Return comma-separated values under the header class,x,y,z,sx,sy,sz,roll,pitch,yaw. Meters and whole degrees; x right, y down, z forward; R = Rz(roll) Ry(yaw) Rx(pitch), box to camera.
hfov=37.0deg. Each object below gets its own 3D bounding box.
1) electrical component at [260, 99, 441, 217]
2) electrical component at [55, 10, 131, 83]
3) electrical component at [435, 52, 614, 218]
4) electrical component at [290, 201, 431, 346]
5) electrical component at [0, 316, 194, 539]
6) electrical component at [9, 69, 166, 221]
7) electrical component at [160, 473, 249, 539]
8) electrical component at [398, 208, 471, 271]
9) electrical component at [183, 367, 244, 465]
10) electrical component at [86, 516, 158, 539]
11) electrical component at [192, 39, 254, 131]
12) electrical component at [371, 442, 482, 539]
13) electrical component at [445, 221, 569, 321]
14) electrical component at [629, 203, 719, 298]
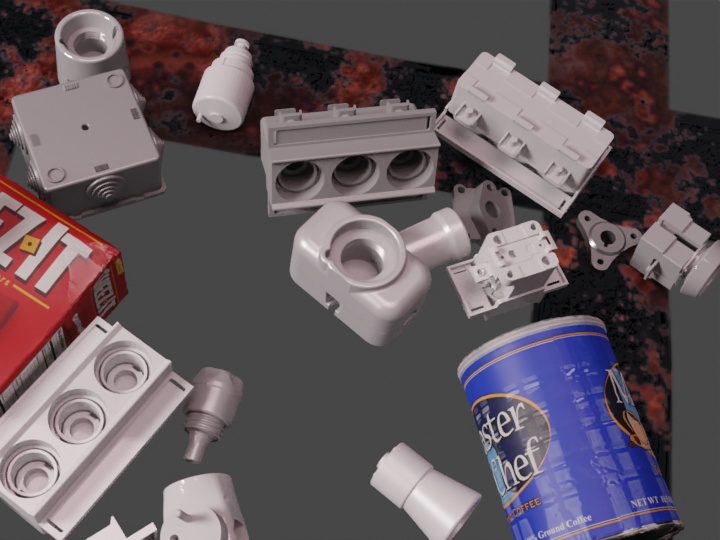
class,x,y,z,sx,sy,sz,roll,pitch,yaw
electrical component,-0.010,-0.086,0.790,0.121,0.078,0.063,-7,43,-12
electrical component,-0.202,-0.162,0.811,0.055,0.047,0.055,3,63,-7
electrical component,0.127,-0.107,0.823,0.121,0.063,0.078,35,64,10
electrical component,0.000,0.000,0.751,0.095,0.059,0.053,39,64,12
electrical component,-0.173,0.101,0.672,0.079,0.063,0.121,35,63,10
electrical component,-0.196,-0.090,0.775,0.100,0.048,0.099,-19,68,-17
electrical component,-0.096,0.161,0.644,0.043,0.079,0.077,-17,65,2
electrical component,0.051,-0.019,0.780,0.046,0.040,0.040,-23,69,-14
electrical component,-0.100,0.096,0.701,0.035,0.035,0.061,17,65,0
electrical component,-0.151,0.190,0.642,0.081,0.042,0.063,-30,75,-21
electrical component,-0.100,-0.143,0.820,0.040,0.040,0.078,14,61,-1
electrical component,0.040,0.143,0.695,0.065,0.044,0.044,37,64,16
electrical component,0.108,-0.001,0.766,0.081,0.063,0.042,-18,68,-17
electrical component,0.240,-0.011,0.802,0.055,0.048,0.066,38,64,20
